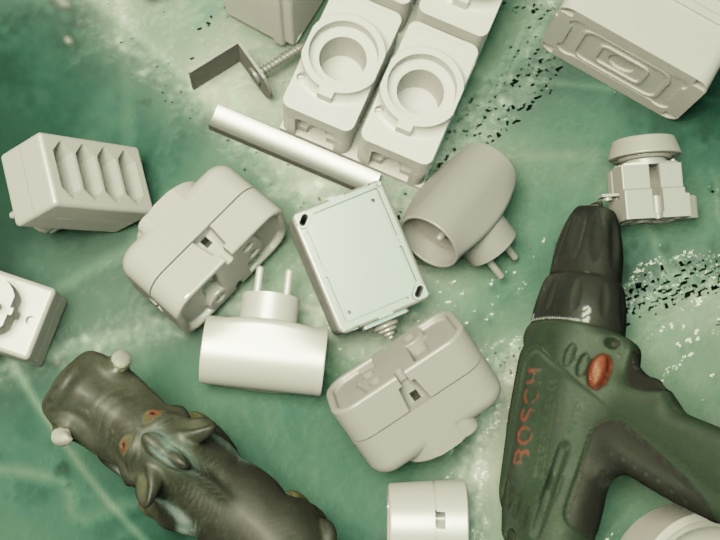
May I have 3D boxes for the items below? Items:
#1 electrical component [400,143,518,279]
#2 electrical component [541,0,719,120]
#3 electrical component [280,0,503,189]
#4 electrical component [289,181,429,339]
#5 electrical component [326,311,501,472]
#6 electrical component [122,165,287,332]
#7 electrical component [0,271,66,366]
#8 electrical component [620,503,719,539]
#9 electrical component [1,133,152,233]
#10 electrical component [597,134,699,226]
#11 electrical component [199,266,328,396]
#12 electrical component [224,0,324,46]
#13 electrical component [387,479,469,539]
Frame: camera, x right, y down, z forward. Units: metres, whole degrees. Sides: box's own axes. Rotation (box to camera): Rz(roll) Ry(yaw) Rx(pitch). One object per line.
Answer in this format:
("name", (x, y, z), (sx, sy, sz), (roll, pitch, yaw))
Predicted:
("electrical component", (0.076, -0.030, 0.706), (0.079, 0.043, 0.077), (50, 59, -17))
("electrical component", (0.189, -0.161, 0.728), (0.113, 0.078, 0.057), (30, 81, 3))
("electrical component", (0.032, -0.164, 0.726), (0.105, 0.060, 0.186), (23, 77, 1))
("electrical component", (0.000, 0.000, 0.692), (0.062, 0.061, 0.096), (-23, 88, -8))
("electrical component", (0.035, 0.078, 0.666), (0.095, 0.053, 0.059), (-34, 106, 1))
("electrical component", (-0.101, -0.017, 0.684), (0.059, 0.053, 0.095), (40, 75, 14))
("electrical component", (-0.226, 0.023, 0.660), (0.066, 0.076, 0.047), (18, 77, 0))
("electrical component", (0.214, 0.198, 0.660), (0.108, 0.060, 0.108), (1, 78, -3))
("electrical component", (-0.191, -0.047, 0.684), (0.076, 0.083, 0.047), (-23, 77, 31))
("electrical component", (0.193, -0.060, 0.723), (0.066, 0.048, 0.055), (-3, 86, -5))
("electrical component", (-0.059, 0.037, 0.685), (0.077, 0.044, 0.079), (6, 78, -2))
("electrical component", (-0.044, -0.222, 0.709), (0.056, 0.108, 0.108), (29, 78, 5))
("electrical component", (0.041, 0.156, 0.661), (0.047, 0.055, 0.055), (1, 78, 0))
